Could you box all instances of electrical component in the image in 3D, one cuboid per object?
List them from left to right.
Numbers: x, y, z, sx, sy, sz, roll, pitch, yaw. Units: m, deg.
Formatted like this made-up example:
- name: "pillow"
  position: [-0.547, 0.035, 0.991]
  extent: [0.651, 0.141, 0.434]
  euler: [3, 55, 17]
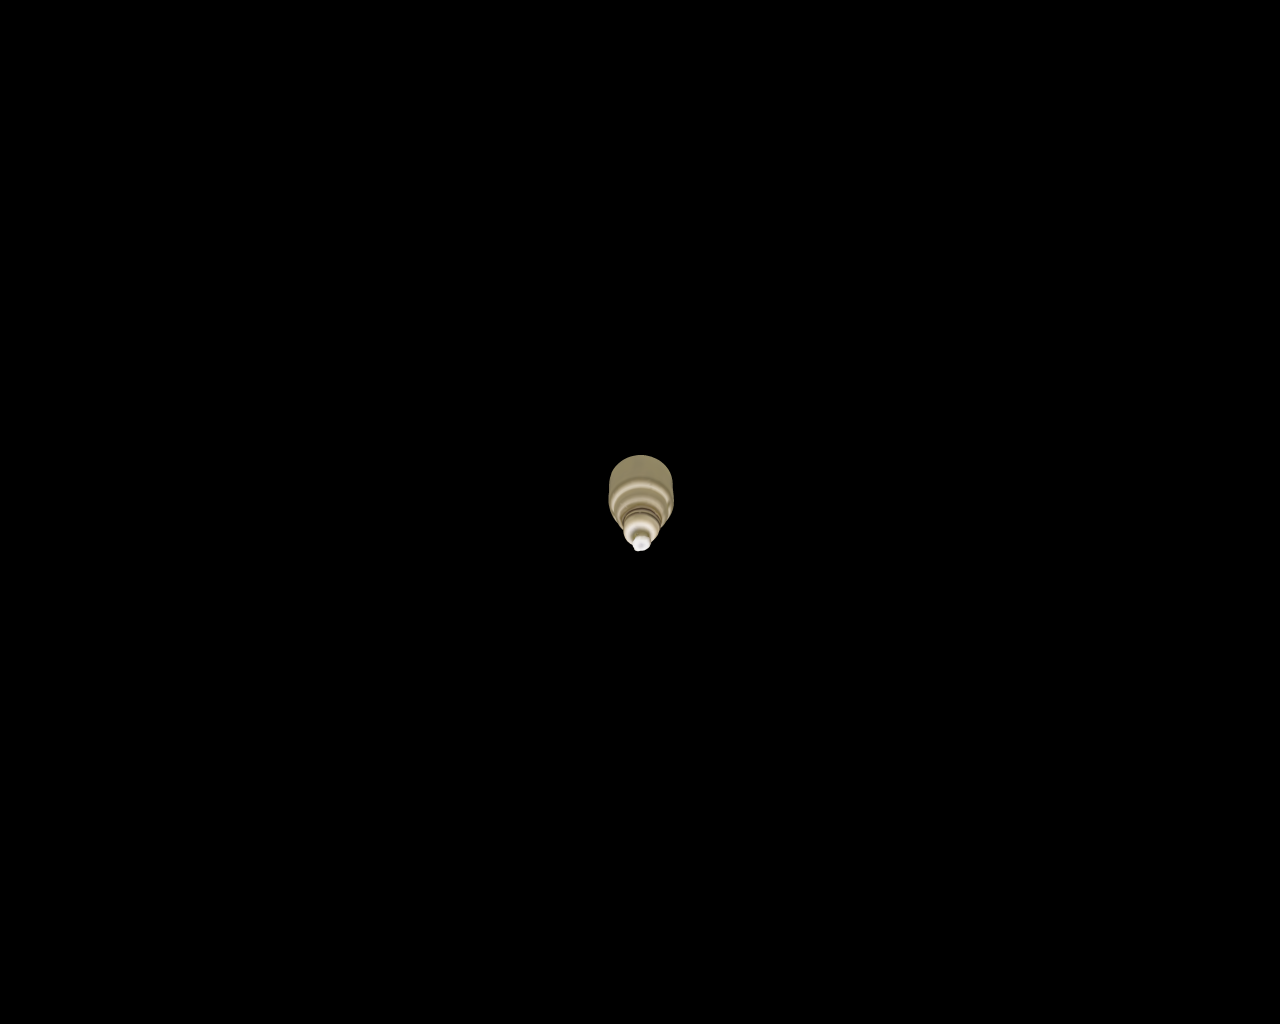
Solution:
- name: "electrical component"
  position: [0.001, -0.003, 0.650]
  extent: [0.040, 0.040, 0.078]
  euler: [0, 34, 0]
